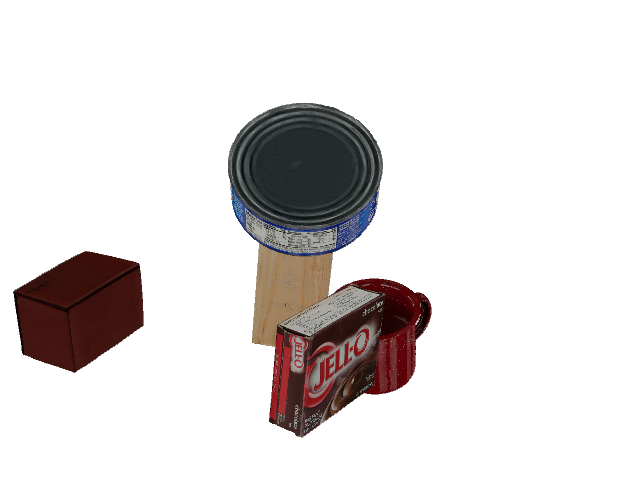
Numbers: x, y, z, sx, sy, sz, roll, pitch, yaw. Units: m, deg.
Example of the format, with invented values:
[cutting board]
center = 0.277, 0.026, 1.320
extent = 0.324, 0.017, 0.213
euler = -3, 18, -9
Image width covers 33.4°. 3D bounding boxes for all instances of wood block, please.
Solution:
[wood block]
center = -0.034, 0.032, 1.415
extent = 0.090, 0.206, 0.090
euler = 8, 23, 6

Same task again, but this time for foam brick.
[foam brick]
center = -0.171, 0.048, 0.761
extent = 0.053, 0.051, 0.078
euler = 13, 29, 29

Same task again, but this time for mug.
[mug]
center = 0.063, 0.093, 1.065
extent = 0.117, 0.081, 0.093
euler = -27, 42, -27

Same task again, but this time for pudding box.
[pudding box]
center = 0.006, 0.094, 0.868
extent = 0.039, 0.090, 0.113
euler = 19, 26, 27

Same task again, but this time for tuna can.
[tuna can]
center = -0.009, -0.034, 0.600
extent = 0.086, 0.086, 0.034
euler = 0, -33, -1
